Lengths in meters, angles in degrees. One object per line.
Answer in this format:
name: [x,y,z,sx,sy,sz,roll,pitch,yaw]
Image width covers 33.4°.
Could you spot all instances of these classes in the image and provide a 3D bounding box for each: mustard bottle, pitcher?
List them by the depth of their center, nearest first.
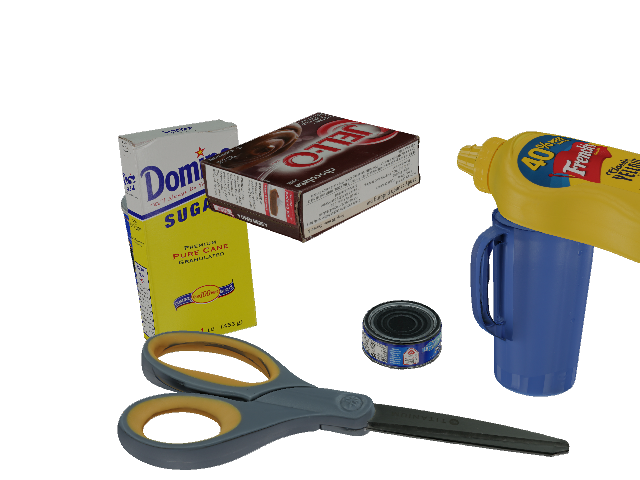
mustard bottle: [0.180,-0.035,0.734,0.192,0.058,0.096,19,38,34]
pitcher: [0.277,0.077,1.392,0.149,0.243,0.144,5,20,16]

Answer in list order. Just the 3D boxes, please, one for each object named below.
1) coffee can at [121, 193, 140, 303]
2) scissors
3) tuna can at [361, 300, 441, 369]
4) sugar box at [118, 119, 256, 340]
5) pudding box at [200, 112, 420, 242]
coffee can: [-0.164,0.013,1.213,0.103,0.140,0.103,-5,26,2]
scissors: [-0.001,0.085,0.470,0.202,0.016,0.096,16,34,22]
tuna can: [0.087,0.099,1.142,0.086,0.034,0.086,-1,29,0]
sugar box: [-0.108,-0.006,0.887,0.093,0.176,0.048,-13,20,-26]
pudding box: [-0.005,-0.043,0.680,0.090,0.039,0.113,18,36,41]
